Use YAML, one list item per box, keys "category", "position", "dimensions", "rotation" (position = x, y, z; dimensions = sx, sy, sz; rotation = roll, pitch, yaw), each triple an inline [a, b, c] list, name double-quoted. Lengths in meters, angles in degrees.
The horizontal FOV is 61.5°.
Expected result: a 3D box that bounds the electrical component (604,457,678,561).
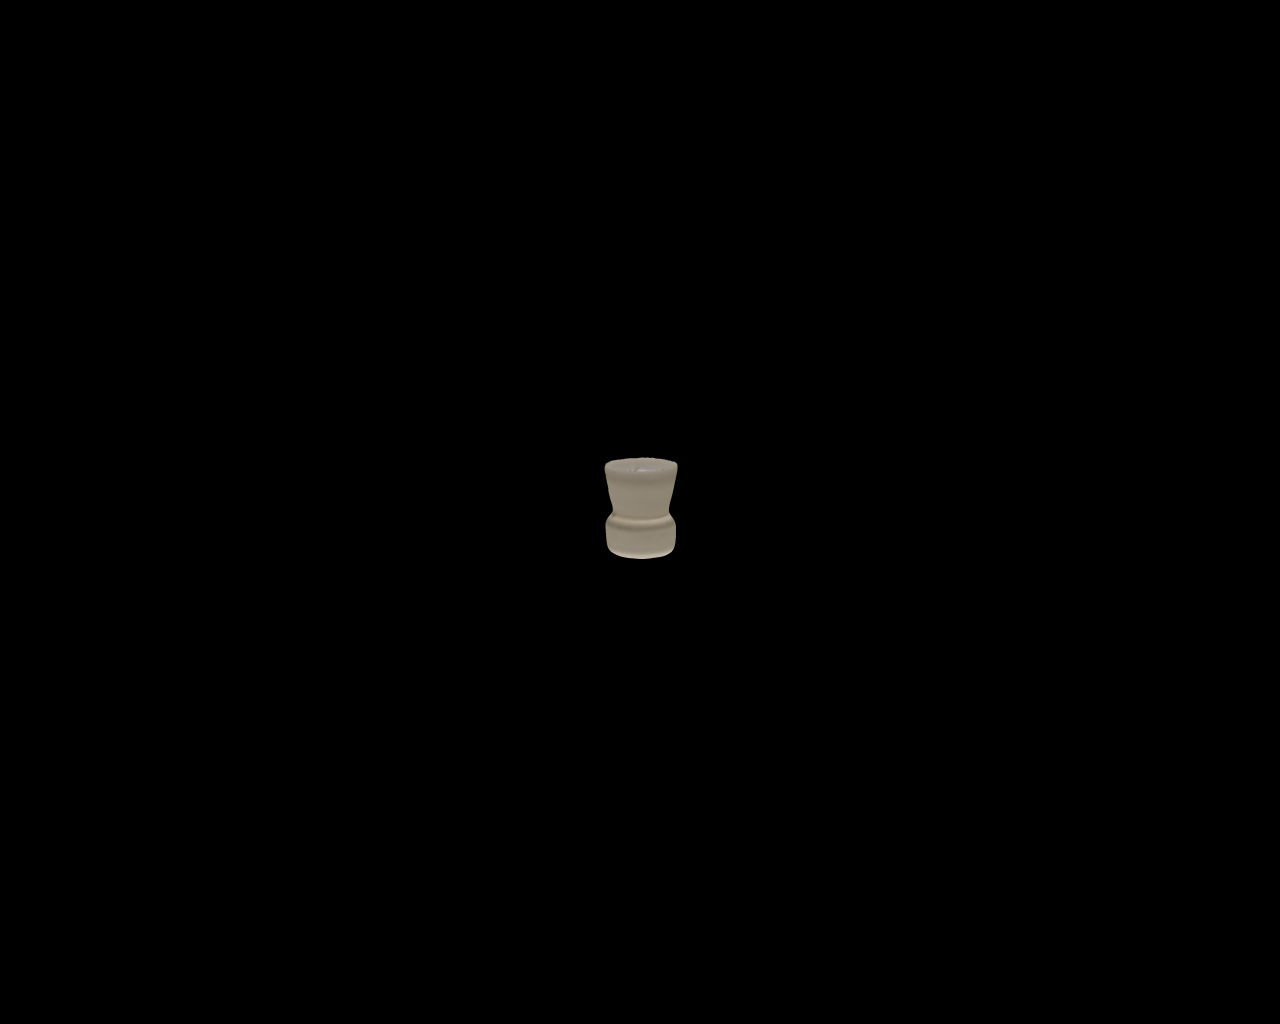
- category: "electrical component"
  position: [0.001, -0.003, 0.650]
  dimensions: [0.045, 0.055, 0.045]
  rotation: [0, 14, 0]
